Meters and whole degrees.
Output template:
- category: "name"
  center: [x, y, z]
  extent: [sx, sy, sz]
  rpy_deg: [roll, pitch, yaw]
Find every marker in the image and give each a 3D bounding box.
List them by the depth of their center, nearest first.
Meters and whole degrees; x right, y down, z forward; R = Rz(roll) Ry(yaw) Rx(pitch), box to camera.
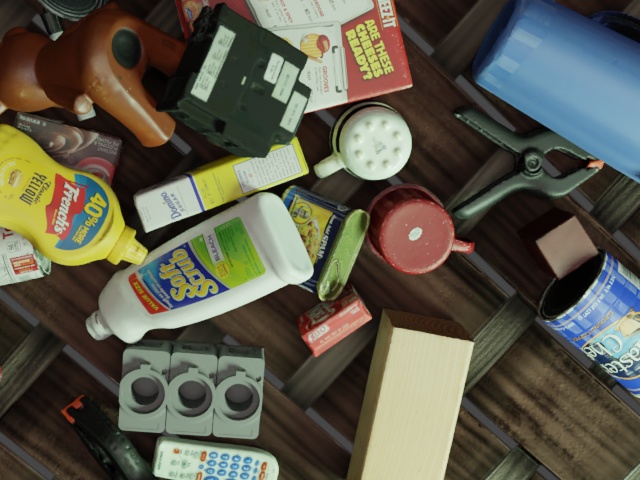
- category: "marker"
  center: [-0.263, -0.184, 1.111]
  extent: [0.020, 0.020, 0.121]
  rpy_deg: [-19, 100, -1]

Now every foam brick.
- category: "foam brick"
  center: [0.255, 0.003, 1.149]
  extent: [0.053, 0.078, 0.051]
  rpy_deg: [-33, 98, 2]

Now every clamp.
- category: "clamp"
  center: [0.218, -0.074, 1.153]
  extent: [0.171, 0.039, 0.120]
  rpy_deg: [9, 99, -6]
- category: "clamp"
  center: [-0.202, 0.259, 1.153]
  extent: [0.036, 0.165, 0.210]
  rpy_deg: [-39, 78, -28]

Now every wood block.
- category: "wood block"
  center: [0.095, 0.190, 1.162]
  extent: [0.090, 0.090, 0.206]
  rpy_deg: [10, 99, -6]

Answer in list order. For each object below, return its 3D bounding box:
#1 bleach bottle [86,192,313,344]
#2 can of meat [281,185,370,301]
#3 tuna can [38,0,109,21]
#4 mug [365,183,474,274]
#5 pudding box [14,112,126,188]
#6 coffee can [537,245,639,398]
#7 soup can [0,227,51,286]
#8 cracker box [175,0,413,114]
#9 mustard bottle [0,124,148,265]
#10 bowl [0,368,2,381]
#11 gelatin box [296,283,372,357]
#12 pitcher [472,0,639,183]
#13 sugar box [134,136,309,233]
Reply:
- category: "bleach bottle"
  center: [-0.136, 0.048, 1.109]
  extent: [0.251, 0.068, 0.102]
  rpy_deg: [-28, 79, 20]
- category: "can of meat"
  center: [-0.007, 0.001, 1.124]
  extent: [0.084, 0.057, 0.102]
  rpy_deg: [24, 95, 25]
- category: "tuna can"
  center: [-0.248, -0.263, 1.067]
  extent: [0.086, 0.086, 0.033]
  rpy_deg: [26, 54, -8]
- category: "mug"
  center: [0.108, -0.006, 1.134]
  extent: [0.117, 0.081, 0.093]
  rpy_deg: [17, 98, -7]
- category: "pudding box"
  center: [-0.270, -0.078, 1.118]
  extent: [0.113, 0.039, 0.090]
  rpy_deg: [15, 98, -6]
- category: "coffee can"
  center: [0.322, 0.089, 1.155]
  extent: [0.140, 0.103, 0.103]
  rpy_deg: [38, 95, -9]
- category: "soup can"
  center: [-0.340, 0.015, 1.114]
  extent: [0.102, 0.068, 0.068]
  rpy_deg: [-12, 100, -2]
- category: "cracker box"
  center: [-0.030, -0.211, 1.098]
  extent: [0.213, 0.072, 0.164]
  rpy_deg: [-15, 101, -3]
- category: "mustard bottle"
  center: [-0.261, -0.029, 1.074]
  extent: [0.191, 0.058, 0.096]
  rpy_deg: [31, 70, -13]
- category: "bowl"
  center: [-0.404, 0.102, 1.108]
  extent: [0.162, 0.055, 0.162]
  rpy_deg: [4, 137, 3]
- category: "gelatin box"
  center: [0.013, 0.083, 1.139]
  extent: [0.073, 0.089, 0.030]
  rpy_deg: [-34, 99, 2]
- category: "pitcher"
  center: [0.289, -0.166, 1.108]
  extent: [0.242, 0.149, 0.145]
  rpy_deg: [28, 112, -5]
- category: "sugar box"
  center: [-0.102, -0.062, 1.105]
  extent: [0.176, 0.093, 0.048]
  rpy_deg: [-18, 98, -2]
